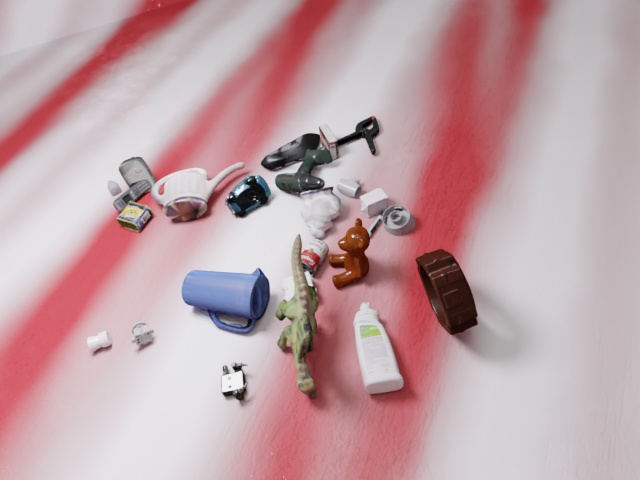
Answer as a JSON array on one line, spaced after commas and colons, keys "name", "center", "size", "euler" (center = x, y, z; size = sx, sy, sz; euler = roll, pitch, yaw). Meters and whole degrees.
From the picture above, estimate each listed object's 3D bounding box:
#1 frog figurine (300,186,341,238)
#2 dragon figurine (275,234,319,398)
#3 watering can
[{"name": "frog figurine", "center": [0.005, -0.086, 1.705], "size": [0.137, 0.122, 0.160], "euler": [-8, 84, -8]}, {"name": "dragon figurine", "center": [-0.041, 0.201, 1.326], "size": [0.122, 0.408, 0.244], "euler": [-4, 7, -13]}, {"name": "watering can", "center": [-0.437, -0.183, 1.843], "size": [0.347, 0.101, 0.230], "euler": [-12, 50, 1]}]
